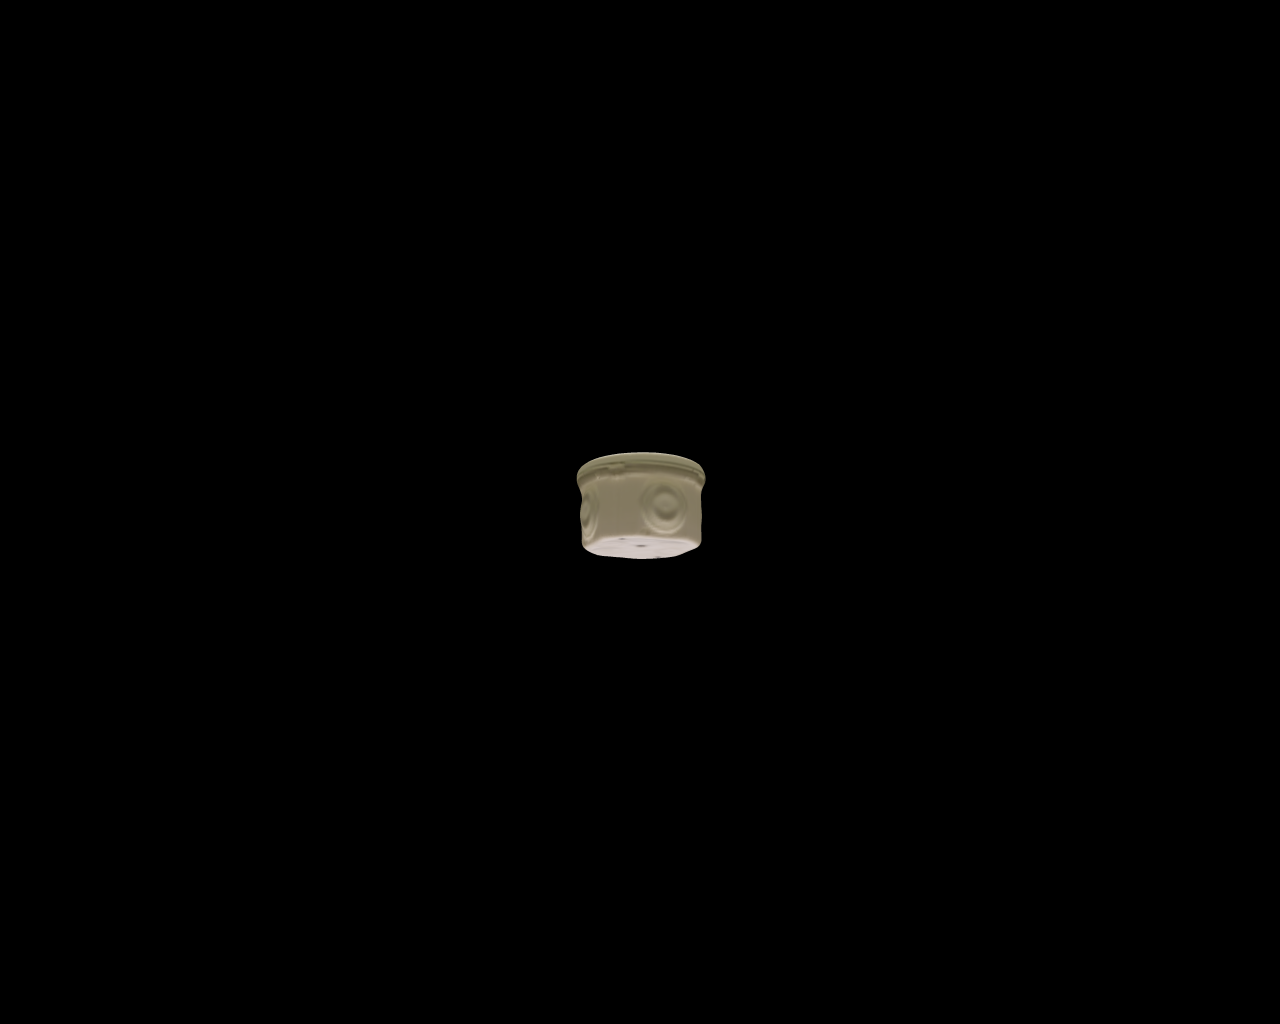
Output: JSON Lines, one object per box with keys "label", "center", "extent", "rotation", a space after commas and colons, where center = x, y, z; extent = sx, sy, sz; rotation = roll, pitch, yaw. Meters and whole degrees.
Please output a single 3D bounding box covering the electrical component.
{"label": "electrical component", "center": [0.001, -0.003, 0.650], "extent": [0.080, 0.051, 0.080], "rotation": [0, -14, 0]}
